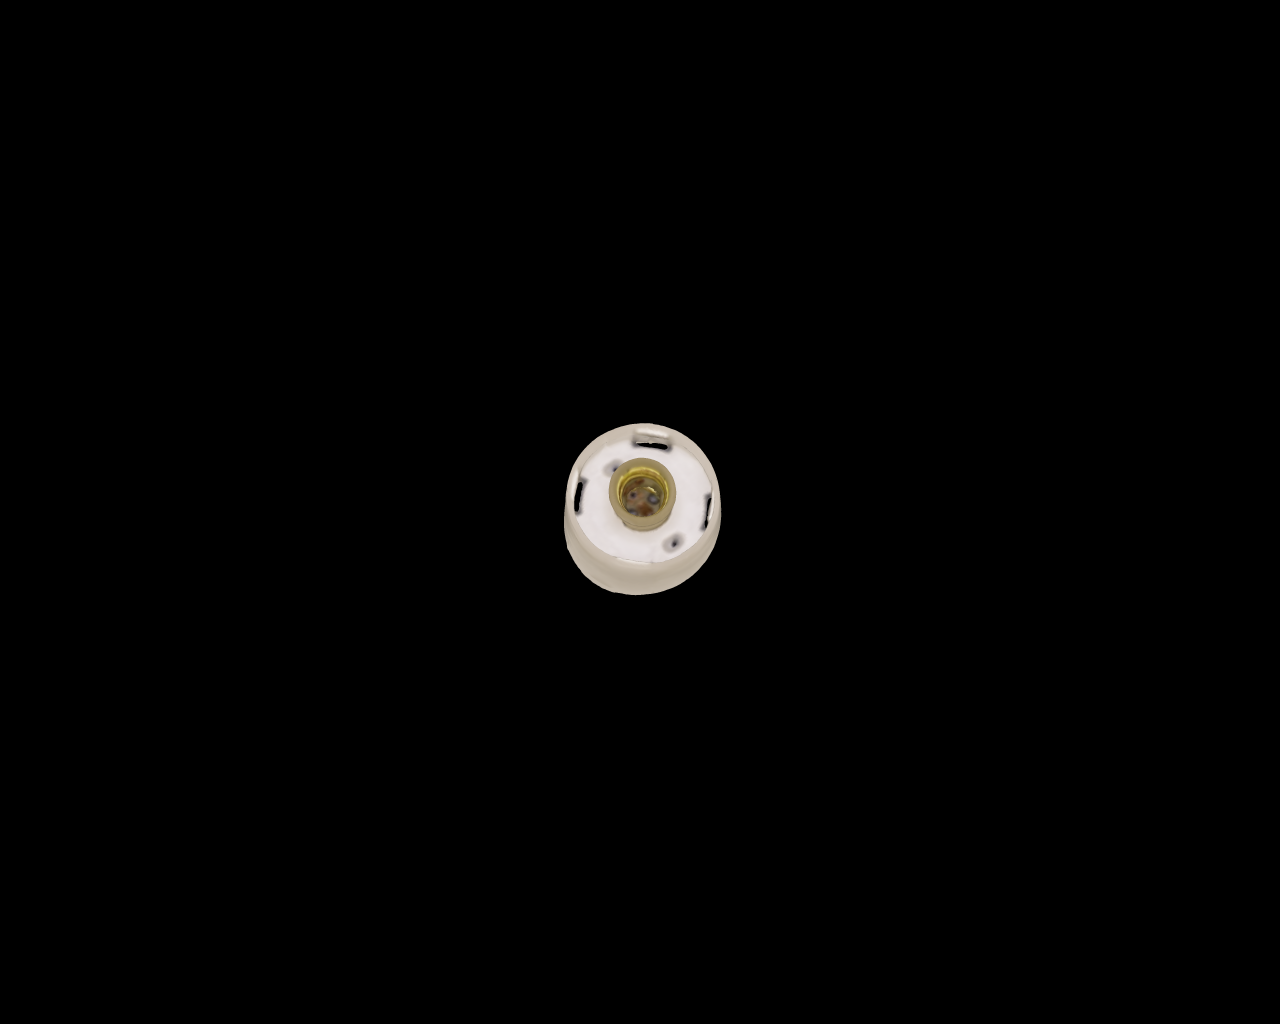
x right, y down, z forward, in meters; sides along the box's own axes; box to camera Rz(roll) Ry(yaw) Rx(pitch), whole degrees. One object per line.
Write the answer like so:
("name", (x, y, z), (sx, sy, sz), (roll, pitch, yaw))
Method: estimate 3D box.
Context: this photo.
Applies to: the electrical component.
("electrical component", (0.001, -0.003, 0.650), (0.099, 0.099, 0.064), (0, -19, 0))
